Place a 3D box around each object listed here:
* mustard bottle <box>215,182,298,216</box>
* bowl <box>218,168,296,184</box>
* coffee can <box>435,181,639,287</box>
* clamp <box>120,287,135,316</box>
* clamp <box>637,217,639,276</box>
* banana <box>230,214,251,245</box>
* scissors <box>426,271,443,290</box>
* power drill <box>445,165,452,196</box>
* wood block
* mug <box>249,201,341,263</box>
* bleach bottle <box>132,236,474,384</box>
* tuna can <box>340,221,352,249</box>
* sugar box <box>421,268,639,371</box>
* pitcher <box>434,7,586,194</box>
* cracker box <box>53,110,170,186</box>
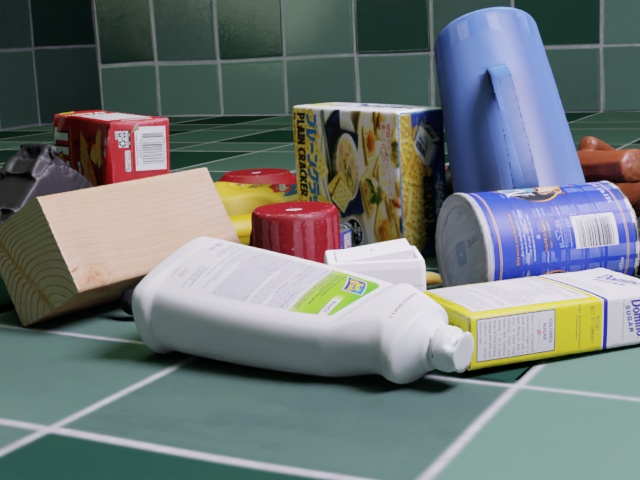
[{"bbox_3d":[-0.047,-0.045,1.355,0.192,0.058,0.096,0,10,14],"label":"mustard bottle"},{"bbox_3d":[-0.087,-0.068,1.499,0.162,0.055,0.162,-3,10,0],"label":"bowl"},{"bbox_3d":[0.182,0.006,0.904,0.140,0.103,0.103,-6,11,-16],"label":"coffee can"},{"bbox_3d":[-0.089,0.050,0.917,0.120,0.039,0.172,-22,18,-35],"label":"clamp"},{"bbox_3d":[0.352,0.005,0.948,0.210,0.036,0.164,-12,39,31],"label":"clamp"},{"bbox_3d":[-0.110,-0.011,1.245,0.197,0.037,0.070,-6,11,-19],"label":"banana"},{"bbox_3d":[0.084,0.031,1.031,0.096,0.016,0.201,2,12,14],"label":"scissors"},{"bbox_3d":[0.170,-0.066,1.286,0.184,0.057,0.188,-17,1,-17],"label":"power drill"},{"bbox_3d":[-0.183,0.003,0.981,0.090,0.091,0.205,-29,-8,38],"label":"wood block"},{"bbox_3d":[-0.029,0.008,1.001,0.093,0.081,0.117,-10,13,-34],"label":"mug"},{"bbox_3d":[-0.011,0.059,0.768,0.251,0.068,0.102,11,39,34],"label":"bleach bottle"},{"bbox_3d":[-0.008,0.001,1.161,0.086,0.034,0.086,-2,11,0],"label":"tuna can"},{"bbox_3d":[0.164,0.057,0.797,0.176,0.048,0.093,-3,10,-21],"label":"sugar box"},{"bbox_3d":[0.184,-0.108,1.052,0.144,0.243,0.149,6,-26,-33],"label":"pitcher"},{"bbox_3d":[-0.232,-0.057,1.178,0.072,0.164,0.214,-6,11,-29],"label":"cracker box"}]
